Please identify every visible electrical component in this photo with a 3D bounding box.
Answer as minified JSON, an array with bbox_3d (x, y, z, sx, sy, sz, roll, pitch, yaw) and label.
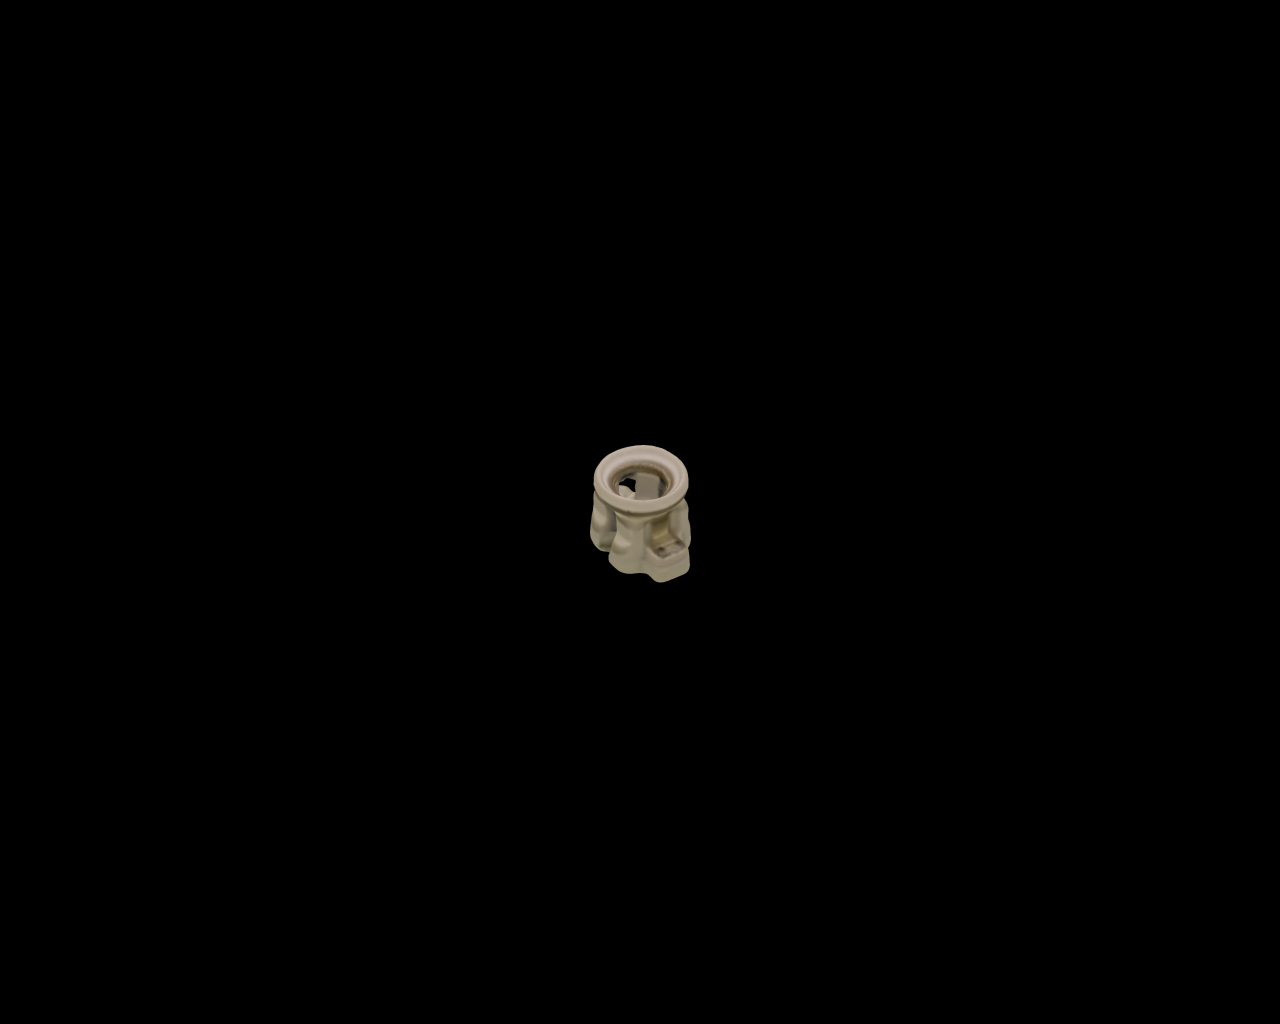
[{"bbox_3d":[0.001,-0.003,0.650,0.058,0.056,0.078,-22,45,-23],"label":"electrical component"}]
